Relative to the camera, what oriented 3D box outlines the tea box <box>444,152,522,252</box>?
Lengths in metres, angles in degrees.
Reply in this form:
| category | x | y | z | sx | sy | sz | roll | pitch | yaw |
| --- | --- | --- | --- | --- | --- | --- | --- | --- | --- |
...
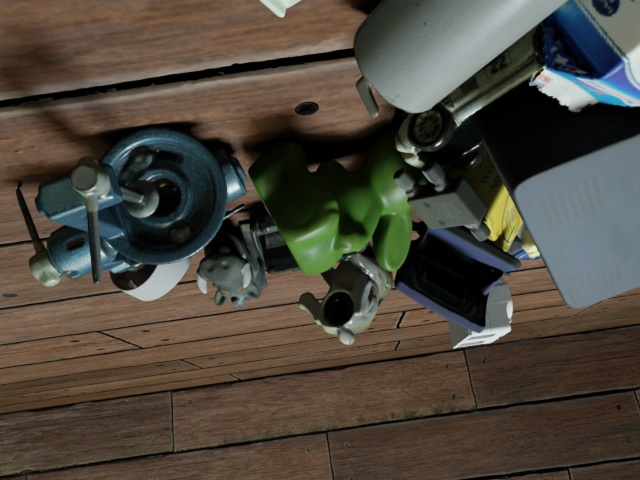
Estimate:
| category | x | y | z | sx | sy | sz | roll | pitch | yaw |
| --- | --- | --- | --- | --- | --- | --- | --- | --- | --- |
| tea box | 0.179 | -0.049 | 0.573 | 0.068 | 0.098 | 0.169 | 28 | 178 | 28 |

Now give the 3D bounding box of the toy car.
| category | x | y | z | sx | sy | sz | roll | pitch | yaw |
| --- | --- | --- | --- | --- | --- | --- | --- | --- | --- |
| toy car | 0.151 | -0.119 | 0.434 | 0.202 | 0.056 | 0.073 | -31 | 151 | 34 |

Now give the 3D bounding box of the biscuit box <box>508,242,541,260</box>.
| category | x | y | z | sx | sy | sz | roll | pitch | yaw |
| --- | --- | --- | --- | --- | --- | --- | --- | --- | --- |
| biscuit box | 0.345 | -0.030 | 0.768 | 0.063 | 0.059 | 0.202 | -1 | 160 | -20 |

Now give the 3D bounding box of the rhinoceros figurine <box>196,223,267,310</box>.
| category | x | y | z | sx | sy | sz | roll | pitch | yaw |
| --- | --- | --- | --- | --- | --- | --- | --- | --- | --- |
| rhinoceros figurine | -0.116 | 0.038 | 0.708 | 0.073 | 0.112 | 0.190 | -6 | 168 | 2 |

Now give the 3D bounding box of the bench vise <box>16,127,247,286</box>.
| category | x | y | z | sx | sy | sz | roll | pitch | yaw |
| --- | --- | --- | --- | --- | --- | --- | --- | --- | --- |
| bench vise | -0.175 | -0.026 | 0.461 | 0.224 | 0.128 | 0.240 | -15 | 178 | -2 |

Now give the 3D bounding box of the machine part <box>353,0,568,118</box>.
| category | x | y | z | sx | sy | sz | roll | pitch | yaw |
| --- | --- | --- | --- | --- | --- | --- | --- | --- | --- |
| machine part | 0.097 | -0.151 | 0.314 | 0.079 | 0.079 | 0.243 | 5 | 158 | -32 |

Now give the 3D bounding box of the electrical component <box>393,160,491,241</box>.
| category | x | y | z | sx | sy | sz | roll | pitch | yaw |
| --- | --- | --- | --- | --- | --- | --- | --- | --- | --- |
| electrical component | 0.111 | -0.032 | 0.481 | 0.094 | 0.021 | 0.063 | 44 | 153 | -23 |

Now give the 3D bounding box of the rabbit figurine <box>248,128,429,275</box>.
| category | x | y | z | sx | sy | sz | roll | pitch | yaw |
| --- | --- | --- | --- | --- | --- | --- | --- | --- | --- |
| rabbit figurine | 0.042 | -0.035 | 0.533 | 0.170 | 0.121 | 0.158 | -30 | 131 | -2 |

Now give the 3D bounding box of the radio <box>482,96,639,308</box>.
| category | x | y | z | sx | sy | sz | roll | pitch | yaw |
| --- | --- | --- | --- | --- | --- | --- | --- | --- | --- |
| radio | 0.239 | -0.033 | 0.453 | 0.131 | 0.073 | 0.229 | -26 | 140 | 20 |

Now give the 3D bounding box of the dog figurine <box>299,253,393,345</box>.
| category | x | y | z | sx | sy | sz | roll | pitch | yaw |
| --- | --- | --- | --- | --- | --- | --- | --- | --- | --- |
| dog figurine | 0.068 | 0.094 | 0.859 | 0.121 | 0.172 | 0.190 | -7 | 156 | 32 |

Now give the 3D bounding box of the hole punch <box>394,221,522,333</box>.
| category | x | y | z | sx | sy | sz | roll | pitch | yaw |
| --- | --- | --- | --- | --- | --- | --- | --- | --- | --- |
| hole punch | 0.145 | 0.037 | 0.601 | 0.142 | 0.092 | 0.116 | 26 | -179 | 5 |

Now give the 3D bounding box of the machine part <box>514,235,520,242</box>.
| category | x | y | z | sx | sy | sz | roll | pitch | yaw |
| --- | --- | --- | --- | --- | --- | --- | --- | --- | --- |
| machine part | 0.290 | -0.006 | 0.731 | 0.139 | 0.039 | 0.084 | 6 | 154 | 25 |

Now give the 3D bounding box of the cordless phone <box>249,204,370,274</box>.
| category | x | y | z | sx | sy | sz | roll | pitch | yaw |
| --- | --- | --- | --- | --- | --- | --- | --- | --- | --- |
| cordless phone | -0.001 | -0.003 | 0.715 | 0.147 | 0.088 | 0.184 | -13 | 171 | 11 |

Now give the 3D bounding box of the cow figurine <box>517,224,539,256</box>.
| category | x | y | z | sx | sy | sz | roll | pitch | yaw |
| --- | --- | --- | --- | --- | --- | --- | --- | --- | --- |
| cow figurine | 0.302 | -0.059 | 0.646 | 0.167 | 0.098 | 0.068 | -35 | 157 | 23 |
